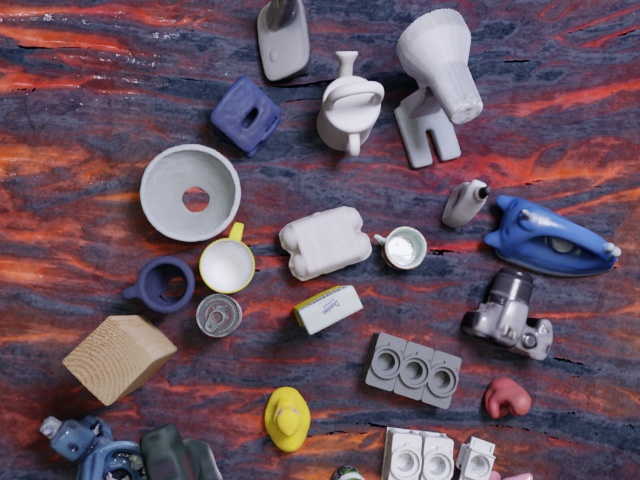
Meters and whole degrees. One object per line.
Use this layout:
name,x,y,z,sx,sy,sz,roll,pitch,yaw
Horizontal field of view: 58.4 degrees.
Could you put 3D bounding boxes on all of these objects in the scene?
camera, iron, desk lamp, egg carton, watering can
camera,0.343,0.125,1.002,0.143,0.100,0.137,22,81,-2
iron,0.432,-0.001,1.006,0.258,0.141,0.119,19,81,-3
desk lamp,0.203,-0.253,0.979,0.118,0.213,0.203,-16,85,-7
egg carton,0.009,0.004,1.000,0.150,0.069,0.107,-20,85,-8
watering can,0.049,-0.233,0.971,0.101,0.194,0.173,-27,86,-8

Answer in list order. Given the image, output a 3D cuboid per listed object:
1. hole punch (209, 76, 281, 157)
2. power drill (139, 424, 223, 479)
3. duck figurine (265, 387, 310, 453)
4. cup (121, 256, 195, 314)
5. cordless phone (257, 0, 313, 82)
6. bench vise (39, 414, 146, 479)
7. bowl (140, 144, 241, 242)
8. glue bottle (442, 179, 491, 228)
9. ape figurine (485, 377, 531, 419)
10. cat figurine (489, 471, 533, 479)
hole punch,-0.127,-0.215,1.003,0.101,0.091,0.109,35,81,0
power drill,-0.197,0.383,0.861,0.075,0.208,0.230,-23,85,-8
duck figurine,-0.053,0.301,0.948,0.077,0.086,0.104,-5,83,-6
cup,-0.262,0.080,0.950,0.118,0.095,0.092,-14,84,-7
cordless phone,-0.058,-0.368,0.982,0.094,0.185,0.147,-11,84,-7
bench vise,-0.337,0.349,0.846,0.207,0.219,0.121,19,81,-3
bowl,-0.218,-0.075,0.985,0.167,0.074,0.167,1,83,-5
glue bottle,0.258,-0.070,0.981,0.037,0.173,0.078,20,81,-2
ape figurine,0.329,0.278,0.986,0.078,0.092,0.076,3,82,-5
cat figurine,0.299,0.437,0.950,0.128,0.117,0.067,-30,86,-8
